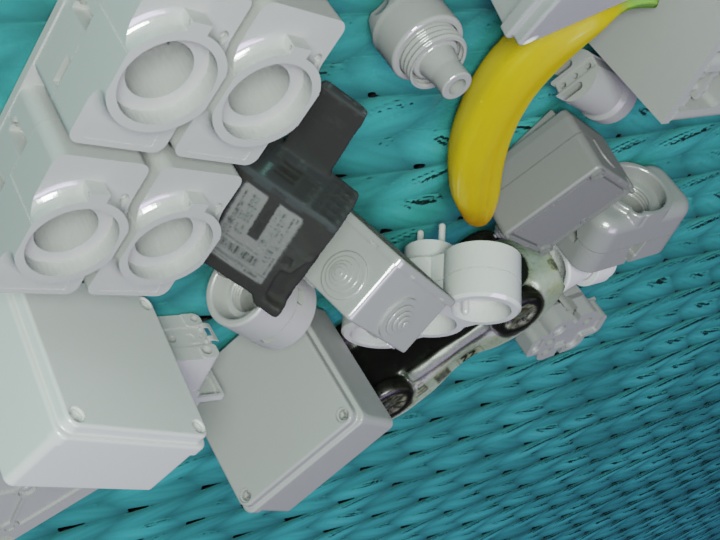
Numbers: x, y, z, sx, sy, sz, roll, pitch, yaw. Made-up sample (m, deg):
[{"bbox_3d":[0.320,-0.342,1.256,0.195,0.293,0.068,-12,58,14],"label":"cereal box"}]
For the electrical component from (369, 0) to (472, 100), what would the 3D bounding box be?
[{"bbox_3d":[0.035,-0.115,0.559,0.043,0.062,0.043,-23,149,-15],"label":"electrical component"}]

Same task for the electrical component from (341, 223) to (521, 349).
[{"bbox_3d":[0.048,0.003,0.737,0.138,0.073,0.052,-17,148,37],"label":"electrical component"}]

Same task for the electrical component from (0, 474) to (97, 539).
[{"bbox_3d":[-0.216,0.114,0.671,0.109,0.056,0.108,-31,150,-2],"label":"electrical component"}]

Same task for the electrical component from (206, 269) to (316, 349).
[{"bbox_3d":[-0.063,0.018,0.675,0.055,0.055,0.047,-40,146,14],"label":"electrical component"}]

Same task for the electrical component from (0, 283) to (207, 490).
[{"bbox_3d":[-0.155,0.063,0.601,0.056,0.108,0.109,-41,149,20],"label":"electrical component"}]

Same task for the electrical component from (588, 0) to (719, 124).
[{"bbox_3d":[0.203,-0.170,0.609,0.062,0.089,0.150,-11,144,-33],"label":"electrical component"}]

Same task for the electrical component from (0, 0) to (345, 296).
[{"bbox_3d":[-0.101,-0.066,0.507,0.105,0.060,0.186,3,135,-45],"label":"electrical component"}]

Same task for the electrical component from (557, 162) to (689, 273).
[{"bbox_3d":[0.202,-0.043,0.832,0.095,0.053,0.059,-15,146,-28],"label":"electrical component"}]

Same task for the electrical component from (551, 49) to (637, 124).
[{"bbox_3d":[0.149,-0.118,0.687,0.046,0.040,0.040,13,128,-45],"label":"electrical component"}]

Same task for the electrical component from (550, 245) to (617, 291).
[{"bbox_3d":[0.174,-0.007,0.868,0.055,0.045,0.045,-13,145,-31],"label":"electrical component"}]

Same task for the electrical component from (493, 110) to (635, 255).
[{"bbox_3d":[0.126,-0.058,0.739,0.096,0.061,0.062,-37,151,23],"label":"electrical component"}]

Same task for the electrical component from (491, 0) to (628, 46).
[{"bbox_3d":[0.124,-0.170,0.530,0.109,0.056,0.109,-25,176,-13],"label":"electrical component"}]

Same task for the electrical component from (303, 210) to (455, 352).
[{"bbox_3d":[0.000,0.000,0.664,0.048,0.100,0.100,-49,149,4],"label":"electrical component"}]

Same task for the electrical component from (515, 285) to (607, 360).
[{"bbox_3d":[0.158,0.034,0.902,0.078,0.057,0.058,-17,147,-25],"label":"electrical component"}]

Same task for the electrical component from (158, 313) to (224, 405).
[{"bbox_3d":[-0.125,0.062,0.694,0.081,0.042,0.063,-3,137,-42],"label":"electrical component"}]

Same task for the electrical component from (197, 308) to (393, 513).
[{"bbox_3d":[-0.052,0.093,0.742,0.109,0.108,0.056,-41,152,15],"label":"electrical component"}]
